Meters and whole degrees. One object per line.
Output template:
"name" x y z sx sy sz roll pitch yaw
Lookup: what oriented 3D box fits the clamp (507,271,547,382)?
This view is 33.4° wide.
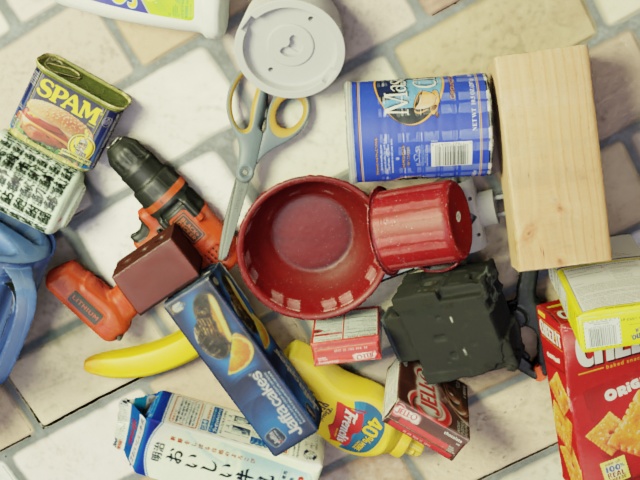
"clamp" 0.215 0.071 1.152 0.120 0.039 0.171 -30 106 24

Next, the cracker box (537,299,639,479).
"cracker box" 0.332 0.156 1.140 0.164 0.072 0.214 -15 109 -8

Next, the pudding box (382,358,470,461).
"pudding box" 0.115 0.177 1.155 0.090 0.113 0.039 31 111 -8

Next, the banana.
"banana" -0.169 0.113 1.187 0.198 0.037 0.069 -31 113 17

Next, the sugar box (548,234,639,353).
"sugar box" 0.288 0.050 1.069 0.093 0.176 0.048 -8 109 6

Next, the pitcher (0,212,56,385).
"pitcher" -0.376 0.091 1.141 0.145 0.149 0.243 22 112 -5

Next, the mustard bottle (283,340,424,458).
"mustard bottle" 0.031 0.191 1.192 0.191 0.058 0.096 29 124 -8

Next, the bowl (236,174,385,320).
"bowl" -0.007 0.001 1.129 0.162 0.055 0.162 -1 110 -2

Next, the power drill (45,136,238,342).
"power drill" -0.204 0.005 1.143 0.188 0.057 0.184 -40 103 15

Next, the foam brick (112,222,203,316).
"foam brick" -0.166 0.029 1.096 0.078 0.053 0.051 -34 108 9

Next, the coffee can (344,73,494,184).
"coffee can" 0.097 -0.111 1.063 0.140 0.103 0.103 -3 109 4

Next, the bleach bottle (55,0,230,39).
"bleach bottle" -0.216 -0.261 1.052 0.251 0.068 0.102 6 110 4

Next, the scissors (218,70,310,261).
"scissors" -0.058 -0.078 1.109 0.096 0.016 0.202 0 97 -5

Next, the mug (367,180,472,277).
"mug" 0.107 -0.007 1.073 0.082 0.093 0.117 -9 135 25

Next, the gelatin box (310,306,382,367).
"gelatin box" 0.030 0.104 1.147 0.073 0.089 0.030 -7 108 5

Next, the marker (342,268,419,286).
"marker" 0.083 0.031 1.157 0.121 0.020 0.020 -20 107 10

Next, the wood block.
"wood block" 0.223 -0.079 1.046 0.090 0.091 0.206 -7 92 5

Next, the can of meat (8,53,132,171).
"can of meat" -0.260 -0.130 1.102 0.102 0.057 0.084 29 110 -6
